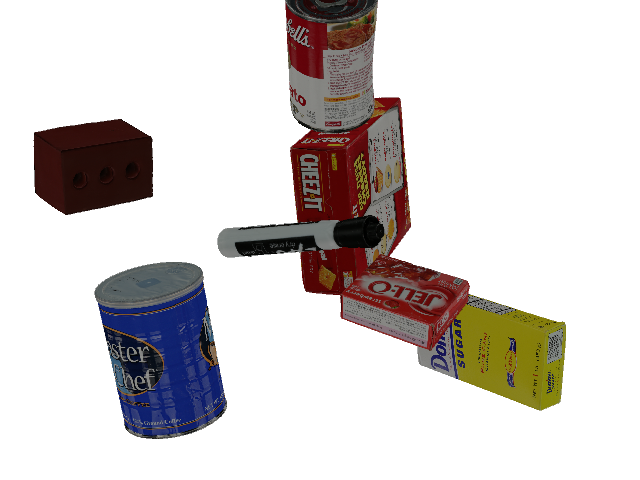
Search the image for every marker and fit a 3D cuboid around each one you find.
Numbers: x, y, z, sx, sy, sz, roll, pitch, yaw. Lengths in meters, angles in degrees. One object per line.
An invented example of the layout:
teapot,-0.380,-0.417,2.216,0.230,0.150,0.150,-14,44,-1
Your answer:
marker,-0.013,-0.002,0.639,0.121,0.020,0.020,-4,-3,40

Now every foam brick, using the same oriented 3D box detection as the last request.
foam brick,-0.177,-0.059,0.830,0.078,0.053,0.051,-15,32,-34

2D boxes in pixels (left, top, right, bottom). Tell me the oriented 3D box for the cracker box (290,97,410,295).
cracker box,0.037,-0.055,1.180,0.072,0.164,0.213,1,21,20

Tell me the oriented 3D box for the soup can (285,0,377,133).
soup can,0.009,-0.141,0.803,0.068,0.102,0.068,-1,43,1

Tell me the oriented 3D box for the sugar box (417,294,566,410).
sugar box,0.186,0.116,1.188,0.177,0.093,0.048,15,19,43

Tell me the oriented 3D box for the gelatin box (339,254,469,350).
gelatin box,0.072,0.051,0.913,0.089,0.030,0.073,17,37,25

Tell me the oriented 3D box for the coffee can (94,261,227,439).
coffee can,-0.151,0.103,1.022,0.103,0.140,0.103,-8,18,2
